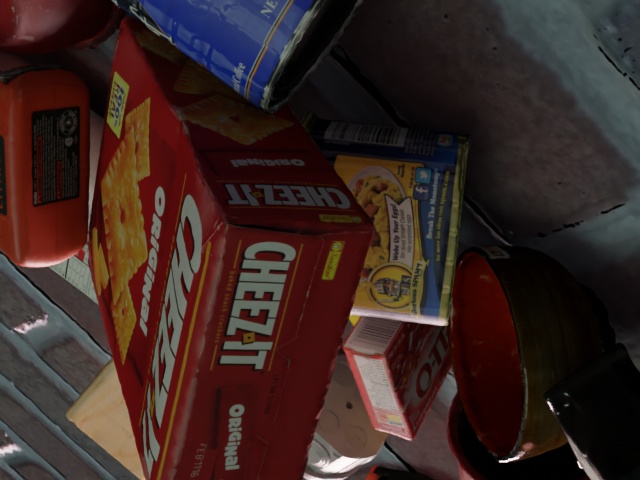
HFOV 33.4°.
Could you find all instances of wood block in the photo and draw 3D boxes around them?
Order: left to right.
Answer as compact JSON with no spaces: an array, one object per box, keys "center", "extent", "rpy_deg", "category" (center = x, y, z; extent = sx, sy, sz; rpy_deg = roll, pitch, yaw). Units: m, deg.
[{"center":[-0.109,0.101,0.803],"extent":[0.090,0.090,0.206],"rpy_deg":[41,146,-5],"category":"wood block"}]

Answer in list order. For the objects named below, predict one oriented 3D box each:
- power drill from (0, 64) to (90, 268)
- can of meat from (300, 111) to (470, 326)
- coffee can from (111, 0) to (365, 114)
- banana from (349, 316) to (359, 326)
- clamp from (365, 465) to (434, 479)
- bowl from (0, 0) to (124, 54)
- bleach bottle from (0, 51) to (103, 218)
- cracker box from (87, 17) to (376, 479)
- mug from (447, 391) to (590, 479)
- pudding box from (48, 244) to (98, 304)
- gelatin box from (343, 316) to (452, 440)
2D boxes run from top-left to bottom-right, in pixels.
[{"center":[-0.218,-0.041,0.608],"extent":[0.188,0.057,0.184],"rpy_deg":[14,111,28],"category":"power drill"},{"center":[0.029,-0.009,0.541],"extent":[0.084,0.057,0.102],"rpy_deg":[7,111,8],"category":"can of meat"},{"center":[-0.050,-0.136,0.461],"extent":[0.140,0.102,0.103],"rpy_deg":[36,146,2],"category":"coffee can"},{"center":[0.031,0.046,0.667],"extent":[0.197,0.037,0.070],"rpy_deg":[57,160,-24],"category":"banana"},{"center":[0.110,0.227,0.802],"extent":[0.172,0.039,0.120],"rpy_deg":[21,137,30],"category":"clamp"},{"center":[-0.189,-0.161,0.599],"extent":[0.162,0.055,0.162],"rpy_deg":[24,144,18],"category":"bowl"},{"center":[-0.117,-0.020,0.693],"extent":[0.251,0.068,0.103],"rpy_deg":[35,163,-5],"category":"bleach bottle"},{"center":[-0.059,0.007,0.519],"extent":[0.214,0.072,0.164],"rpy_deg":[-121,38,-53],"category":"cracker box"},{"center":[0.135,0.128,0.633],"extent":[0.117,0.093,0.081],"rpy_deg":[-10,140,1],"category":"mug"},{"center":[-0.182,-0.007,0.789],"extent":[0.113,0.039,0.090],"rpy_deg":[37,146,3],"category":"pudding box"},{"center":[0.053,0.055,0.606],"extent":[0.030,0.089,0.073],"rpy_deg":[10,138,31],"category":"gelatin box"}]
